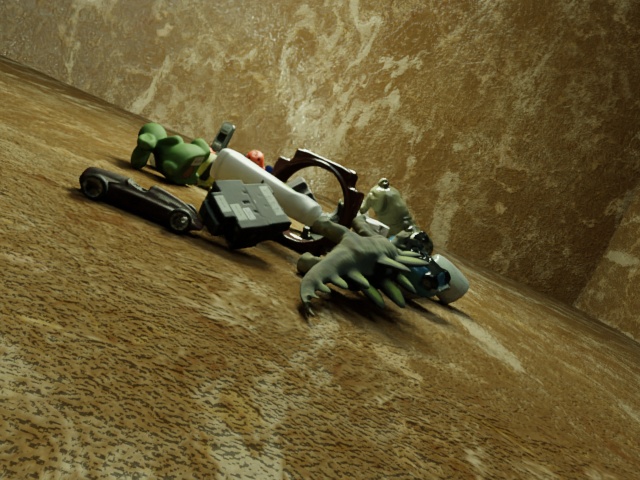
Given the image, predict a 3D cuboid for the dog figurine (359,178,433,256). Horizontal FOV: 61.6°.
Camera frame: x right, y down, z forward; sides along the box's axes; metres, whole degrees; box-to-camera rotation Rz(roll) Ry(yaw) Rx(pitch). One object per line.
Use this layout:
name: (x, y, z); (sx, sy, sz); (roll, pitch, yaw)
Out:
dog figurine: (0.207, -0.050, 1.341); (0.191, 0.172, 0.121); (24, 42, 40)

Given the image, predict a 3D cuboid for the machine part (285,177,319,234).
machine part: (-0.029, -0.080, 1.366); (0.179, 0.056, 0.179); (60, -2, 3)

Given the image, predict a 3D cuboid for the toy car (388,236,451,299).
toy car: (0.192, 0.070, 1.141); (0.162, 0.103, 0.109); (47, 31, 20)

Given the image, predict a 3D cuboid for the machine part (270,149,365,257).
machine part: (-0.022, -0.080, 1.161); (0.202, 0.201, 0.087); (26, 7, 12)

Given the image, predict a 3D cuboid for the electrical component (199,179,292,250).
electrical component: (-0.133, -0.046, 0.914); (0.134, 0.058, 0.115); (-7, 52, -38)

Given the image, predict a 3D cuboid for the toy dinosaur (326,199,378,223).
toy dinosaur: (0.161, 0.003, 1.510); (0.405, 0.131, 0.192); (29, 21, 4)

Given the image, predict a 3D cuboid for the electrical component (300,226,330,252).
electrical component: (-0.001, -0.003, 1.258); (0.102, 0.045, 0.078); (11, 10, -13)

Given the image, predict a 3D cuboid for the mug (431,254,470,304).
mug: (0.288, 0.090, 1.296); (0.107, 0.081, 0.110); (52, -36, -13)

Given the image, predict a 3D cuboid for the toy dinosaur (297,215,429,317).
toy dinosaur: (0.067, 0.038, 0.914); (0.199, 0.105, 0.471); (24, 23, 28)

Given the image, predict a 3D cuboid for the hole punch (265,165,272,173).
hole punch: (-0.197, -0.184, 1.641); (0.092, 0.115, 0.142); (27, 6, -37)

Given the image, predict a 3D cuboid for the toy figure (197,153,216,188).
toy figure: (-0.251, -0.166, 1.446); (0.180, 0.089, 0.082); (26, 15, -2)

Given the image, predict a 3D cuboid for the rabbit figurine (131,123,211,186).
rabbit figurine: (-0.382, -0.210, 1.294); (0.170, 0.121, 0.159); (41, 34, 13)

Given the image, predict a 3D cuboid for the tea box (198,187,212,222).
tea box: (-0.173, -0.060, 1.062); (0.098, 0.068, 0.170); (25, 8, -2)

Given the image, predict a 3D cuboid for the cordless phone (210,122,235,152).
cordless phone: (-0.283, -0.259, 1.642); (0.147, 0.184, 0.088); (28, 4, 31)

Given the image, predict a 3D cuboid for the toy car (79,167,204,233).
toy car: (-0.280, -0.065, 0.856); (0.202, 0.053, 0.089); (22, 5, -8)
